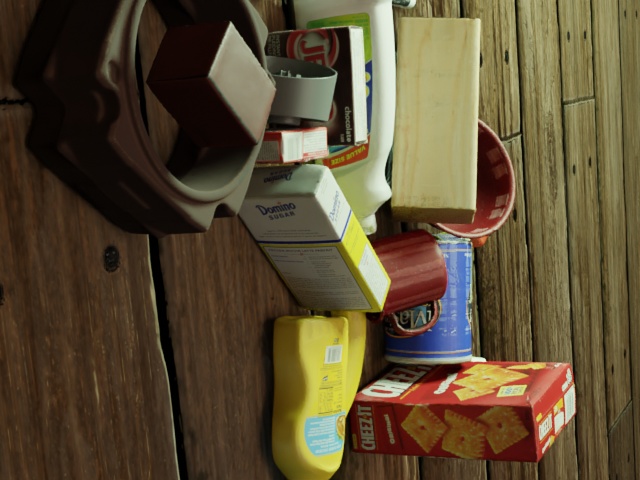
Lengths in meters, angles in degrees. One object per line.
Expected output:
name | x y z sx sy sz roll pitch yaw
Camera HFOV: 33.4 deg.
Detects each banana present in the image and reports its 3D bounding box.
banana | 0.020 0.110 1.123 0.069 0.037 0.198 5 85 -48

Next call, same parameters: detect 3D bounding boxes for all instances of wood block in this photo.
wood block | 0.125 -0.126 1.156 0.091 0.090 0.206 60 33 -79

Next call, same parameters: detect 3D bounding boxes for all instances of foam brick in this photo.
foam brick | -0.075 -0.107 0.742 0.078 0.053 0.051 53 45 -50

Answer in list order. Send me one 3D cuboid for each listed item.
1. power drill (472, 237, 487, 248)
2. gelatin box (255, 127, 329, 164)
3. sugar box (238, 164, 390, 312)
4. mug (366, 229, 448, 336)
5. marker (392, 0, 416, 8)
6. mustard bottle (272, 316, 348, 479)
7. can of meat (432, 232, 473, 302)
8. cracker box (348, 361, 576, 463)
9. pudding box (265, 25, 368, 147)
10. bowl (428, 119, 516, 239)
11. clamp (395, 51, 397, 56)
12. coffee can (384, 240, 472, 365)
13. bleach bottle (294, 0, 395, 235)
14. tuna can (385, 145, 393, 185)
power drill | 0.176 -0.078 1.388 0.184 0.057 0.187 -62 143 -34
gelatin box | -0.044 -0.084 0.958 0.089 0.073 0.030 -17 106 -62
sugar box | -0.006 0.001 1.008 0.176 0.093 0.048 62 38 -42
mug | 0.088 0.046 1.144 0.093 0.081 0.117 117 -44 -65
marker | 0.080 -0.283 1.246 0.120 0.020 0.020 -15 104 -61
mustard bottle | -0.010 0.170 1.039 0.096 0.058 0.191 6 85 -62
can of meat | 0.150 0.041 1.341 0.083 0.058 0.102 -1 91 -60
cracker box | 0.161 0.185 1.197 0.164 0.214 0.072 -21 107 -60
pudding box | -0.003 -0.145 1.016 0.039 0.090 0.113 -23 111 -61
bowl | 0.151 -0.072 1.258 0.161 0.055 0.162 9 70 -25
clamp | 0.102 -0.199 1.269 0.171 0.039 0.120 -55 141 -49
coffee can | 0.126 0.070 1.246 0.102 0.103 0.140 0 90 -62
bleach bottle | 0.037 -0.128 1.078 0.068 0.103 0.251 -47 132 -66
tuna can | 0.055 -0.100 1.185 0.086 0.034 0.086 -1 91 -62
